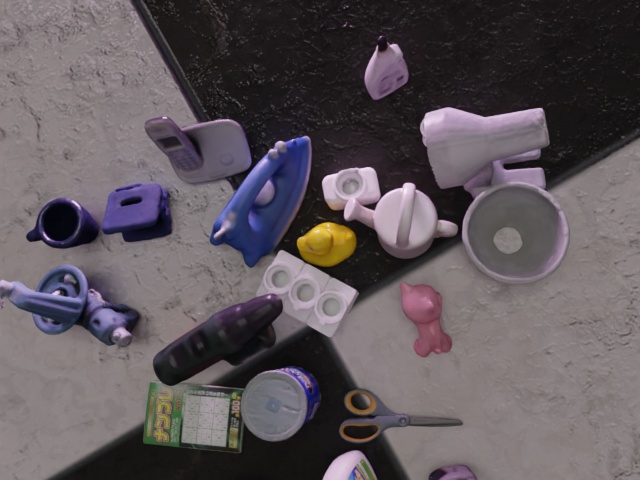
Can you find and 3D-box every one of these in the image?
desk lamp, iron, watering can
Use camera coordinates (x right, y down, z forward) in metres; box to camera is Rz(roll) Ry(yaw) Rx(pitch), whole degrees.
[{"bbox_3d":[0.264,-0.140,0.899,0.203,0.214,0.118,-7,80,8],"label":"desk lamp"},{"bbox_3d":[-0.098,-0.089,0.981,0.118,0.141,0.258,29,86,12],"label":"iron"},{"bbox_3d":[0.128,-0.030,0.911,0.172,0.194,0.101,-12,79,7],"label":"watering can"}]

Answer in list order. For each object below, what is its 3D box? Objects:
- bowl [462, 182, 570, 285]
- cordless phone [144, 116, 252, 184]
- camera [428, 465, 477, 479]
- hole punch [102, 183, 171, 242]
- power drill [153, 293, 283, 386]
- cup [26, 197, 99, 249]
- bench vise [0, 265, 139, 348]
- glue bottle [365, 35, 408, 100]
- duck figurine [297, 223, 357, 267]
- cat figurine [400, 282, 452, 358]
[{"bbox_3d":[0.315,-0.007,0.941,0.167,0.075,0.167,-1,81,8],"label":"bowl"},{"bbox_3d":[-0.207,-0.170,0.988,0.147,0.185,0.094,-15,79,6],"label":"cordless phone"},{"bbox_3d":[0.182,0.434,0.877,0.136,0.101,0.143,-9,80,7],"label":"camera"},{"bbox_3d":[-0.335,-0.054,1.037,0.108,0.091,0.101,-10,80,7],"label":"hole punch"},{"bbox_3d":[-0.142,0.154,0.915,0.229,0.208,0.075,-30,78,3],"label":"power drill"},{"bbox_3d":[-0.462,-0.018,1.049,0.117,0.095,0.091,-23,78,4],"label":"cup"},{"bbox_3d":[-0.413,0.106,0.958,0.207,0.220,0.121,10,83,10],"label":"bench vise"},{"bbox_3d":[0.110,-0.298,0.968,0.078,0.173,0.037,-29,78,3],"label":"glue bottle"},{"bbox_3d":[0.009,0.004,0.979,0.104,0.086,0.077,-9,80,7],"label":"duck figurine"},{"bbox_3d":[0.170,0.125,0.919,0.067,0.118,0.128,-17,79,6],"label":"cat figurine"}]
